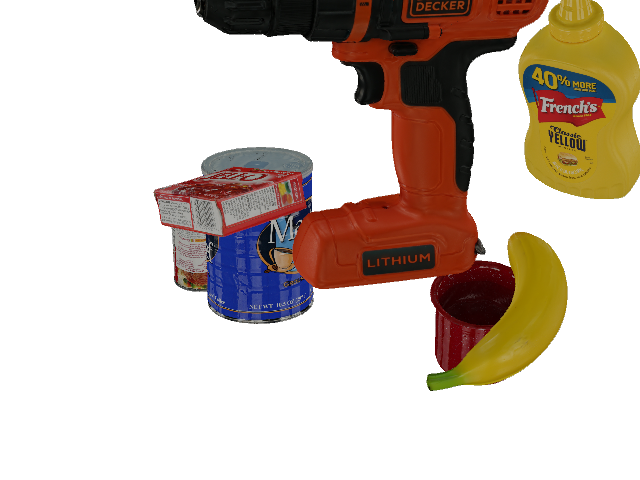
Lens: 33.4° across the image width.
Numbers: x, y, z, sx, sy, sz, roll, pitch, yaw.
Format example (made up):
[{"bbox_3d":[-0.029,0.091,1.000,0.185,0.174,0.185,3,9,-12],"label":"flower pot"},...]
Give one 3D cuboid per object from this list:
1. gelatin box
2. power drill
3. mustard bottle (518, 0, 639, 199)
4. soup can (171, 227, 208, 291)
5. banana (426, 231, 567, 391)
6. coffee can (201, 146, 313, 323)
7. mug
[{"bbox_3d":[-0.065,-0.030,0.761,0.073,0.030,0.089,-20,18,-34],"label":"gelatin box"},{"bbox_3d":[0.025,-0.067,0.567,0.184,0.188,0.057,-5,31,-13],"label":"power drill"},{"bbox_3d":[0.208,-0.121,0.858,0.096,0.191,0.058,22,56,32],"label":"mustard bottle"},{"bbox_3d":[-0.147,0.002,1.301,0.068,0.102,0.068,0,26,0],"label":"soup can"},{"bbox_3d":[0.141,0.045,0.760,0.070,0.037,0.197,12,34,24],"label":"banana"},{"bbox_3d":[-0.058,-0.007,1.004,0.103,0.140,0.103,0,22,0],"label":"coffee can"},{"bbox_3d":[0.146,0.071,0.994,0.093,0.081,0.117,-6,39,-3],"label":"mug"}]
